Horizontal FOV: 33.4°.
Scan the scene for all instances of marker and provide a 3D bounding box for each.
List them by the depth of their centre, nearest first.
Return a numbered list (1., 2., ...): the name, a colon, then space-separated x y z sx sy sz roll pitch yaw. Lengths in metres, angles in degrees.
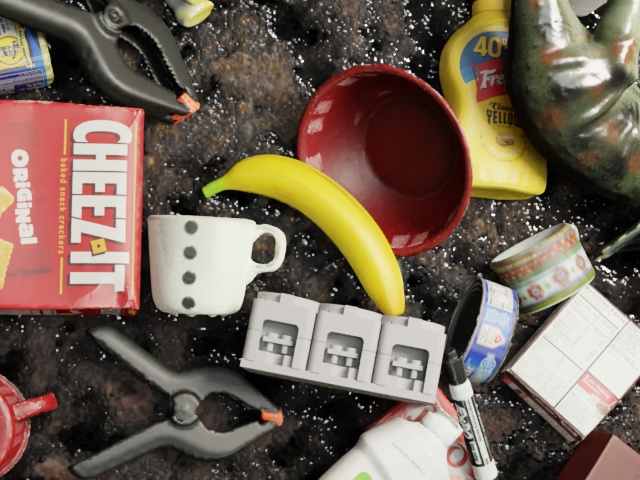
1. marker: 0.119 0.141 0.860 0.020 0.020 0.121 -23 110 -13

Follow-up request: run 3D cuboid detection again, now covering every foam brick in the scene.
1. foam brick: 0.239 0.210 0.911 0.053 0.051 0.078 38 78 -5

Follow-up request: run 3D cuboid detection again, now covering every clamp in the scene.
1. clamp: -0.116 0.126 0.857 0.171 0.039 0.120 -1 88 -18
2. clamp: -0.175 -0.183 0.864 0.209 0.036 0.164 41 49 -24

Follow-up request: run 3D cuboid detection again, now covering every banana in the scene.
1. banana: 0.000 -0.016 0.880 0.198 0.037 0.070 34 109 11

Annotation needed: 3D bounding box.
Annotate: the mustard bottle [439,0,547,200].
1. mustard bottle: 0.152 -0.134 0.934 0.096 0.058 0.191 5 81 -15

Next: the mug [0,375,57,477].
1. mug: -0.257 0.139 0.805 0.117 0.081 0.093 -14 86 -13

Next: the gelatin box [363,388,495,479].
1. gelatin box: 0.090 0.173 0.896 0.073 0.030 0.089 -37 92 -14

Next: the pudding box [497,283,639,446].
1. pudding box: 0.225 0.105 0.921 0.090 0.039 0.113 43 75 10

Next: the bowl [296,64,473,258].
1. bowl: 0.062 -0.070 0.882 0.055 0.162 0.162 -31 89 -52

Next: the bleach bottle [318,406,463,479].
1. bleach bottle: 0.023 0.237 0.839 0.102 0.068 0.251 44 85 -2

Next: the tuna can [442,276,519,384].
1. tuna can: 0.133 0.076 0.888 0.033 0.086 0.086 19 79 -6

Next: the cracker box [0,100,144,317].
1. cracker box: -0.247 -0.024 0.833 0.213 0.072 0.164 2 83 -12

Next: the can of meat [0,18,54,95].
1. can of meat: -0.266 -0.165 0.856 0.083 0.057 0.102 -14 86 -15
